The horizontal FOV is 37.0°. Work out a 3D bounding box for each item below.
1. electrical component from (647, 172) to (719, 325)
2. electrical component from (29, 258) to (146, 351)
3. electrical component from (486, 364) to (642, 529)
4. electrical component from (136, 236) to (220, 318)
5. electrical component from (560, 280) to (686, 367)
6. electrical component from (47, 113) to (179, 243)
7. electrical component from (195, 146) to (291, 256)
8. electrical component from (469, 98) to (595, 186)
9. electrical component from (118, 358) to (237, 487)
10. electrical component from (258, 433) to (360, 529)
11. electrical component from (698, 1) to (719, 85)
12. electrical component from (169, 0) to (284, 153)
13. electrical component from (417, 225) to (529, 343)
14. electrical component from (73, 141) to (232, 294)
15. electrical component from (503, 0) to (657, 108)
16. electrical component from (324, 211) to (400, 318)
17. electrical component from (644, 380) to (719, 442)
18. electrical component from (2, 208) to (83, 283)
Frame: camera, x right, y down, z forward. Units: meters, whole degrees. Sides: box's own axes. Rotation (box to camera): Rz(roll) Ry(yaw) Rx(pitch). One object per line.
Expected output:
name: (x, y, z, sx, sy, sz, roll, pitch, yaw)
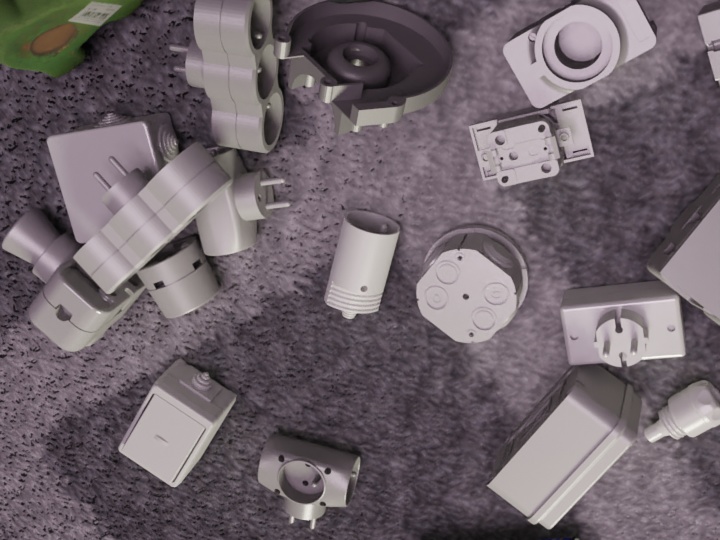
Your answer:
electrical component: (0.283, 0.010, 0.727, 0.150, 0.061, 0.089, 38, 97, 0)
electrical component: (-0.219, 0.022, 0.868, 0.054, 0.095, 0.059, 42, 116, -2)
electrical component: (0.155, 0.129, 0.810, 0.057, 0.078, 0.113, 37, 116, 3)
electrical component: (-0.145, 0.006, 0.864, 0.055, 0.055, 0.047, -20, 107, 22)
electrical component: (0.187, 0.045, 0.769, 0.083, 0.075, 0.047, -7, 108, 18)
electrical component: (-0.186, -0.074, 0.848, 0.100, 0.048, 0.099, -6, 109, 18)
electrical component: (-0.092, -0.056, 0.830, 0.079, 0.043, 0.077, -6, 108, 18)
electrical component: (0.117, -0.087, 0.746, 0.081, 0.063, 0.042, -12, 107, 20)
electrical component: (-0.153, 0.126, 0.908, 0.062, 0.061, 0.096, 33, 116, 2)
electrical component: (-0.045, 0.183, 0.907, 0.077, 0.044, 0.079, 13, 113, 11)
electrical component: (0.253, -0.154, 0.691, 0.055, 0.048, 0.066, -13, 107, 28)
electrical component: (-0.101, -0.147, 0.772, 0.074, 0.052, 0.138, 11, 139, 12)
electrical component: (0.083, 0.011, 0.800, 0.080, 0.051, 0.080, 6, 112, 14)
electrical component: (-0.165, -0.050, 0.792, 0.138, 0.052, 0.073, -39, 96, 25)
electrical component: (0.147, -0.152, 0.716, 0.089, 0.055, 0.050, -27, 101, 24)
electrical component: (0.000, 0.000, 0.825, 0.043, 0.043, 0.081, 19, 114, 9)
electrical component: (0.240, 0.109, 0.801, 0.061, 0.035, 0.035, -37, 97, 27)
electrical component: (-0.261, -0.018, 0.893, 0.055, 0.045, 0.045, 40, 116, -2)
